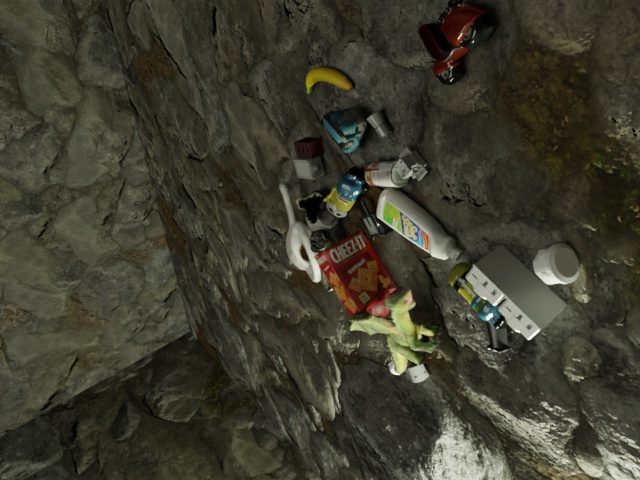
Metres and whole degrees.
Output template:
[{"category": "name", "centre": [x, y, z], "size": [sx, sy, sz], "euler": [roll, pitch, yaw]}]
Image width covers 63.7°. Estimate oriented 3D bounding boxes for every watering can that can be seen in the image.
[{"category": "watering can", "centre": [-0.073, -0.017, 1.769], "size": [0.222, 0.104, 0.350], "euler": [131, 119, -75]}]

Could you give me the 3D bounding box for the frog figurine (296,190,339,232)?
[{"category": "frog figurine", "centre": [0.005, -0.084, 1.662], "size": [0.139, 0.123, 0.157], "euler": [30, 173, 30]}]

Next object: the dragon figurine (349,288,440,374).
[{"category": "dragon figurine", "centre": [0.197, 0.268, 1.479], "size": [0.243, 0.125, 0.401], "euler": [25, 139, 1]}]
